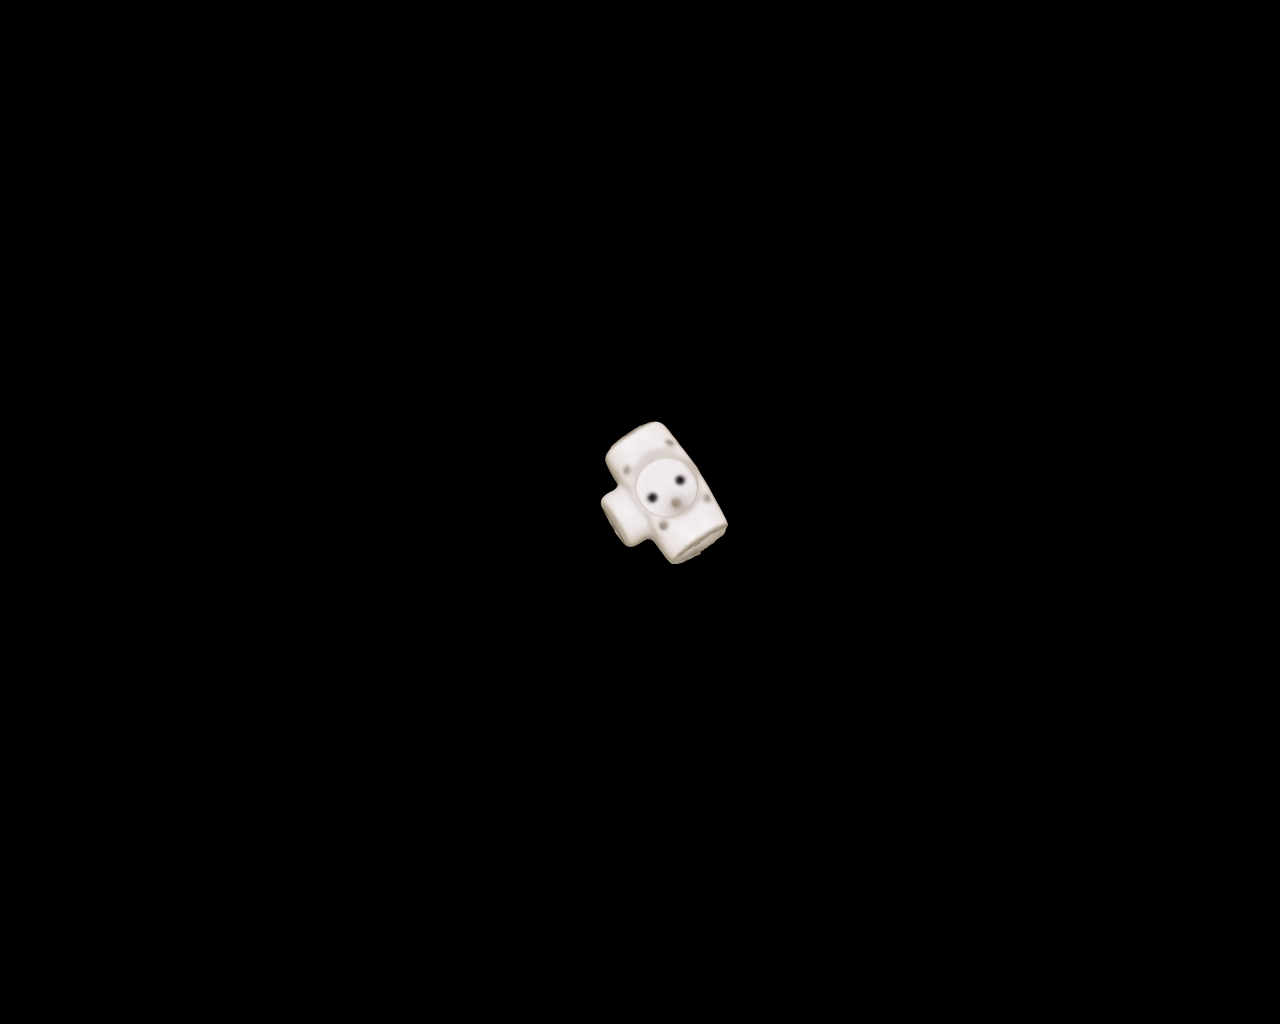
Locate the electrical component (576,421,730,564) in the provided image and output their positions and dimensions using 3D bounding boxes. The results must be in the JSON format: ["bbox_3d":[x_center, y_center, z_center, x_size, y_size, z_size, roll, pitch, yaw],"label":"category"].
[{"bbox_3d":[0.001,-0.003,0.650,0.079,0.077,0.044,-31,-11,-7],"label":"electrical component"}]
